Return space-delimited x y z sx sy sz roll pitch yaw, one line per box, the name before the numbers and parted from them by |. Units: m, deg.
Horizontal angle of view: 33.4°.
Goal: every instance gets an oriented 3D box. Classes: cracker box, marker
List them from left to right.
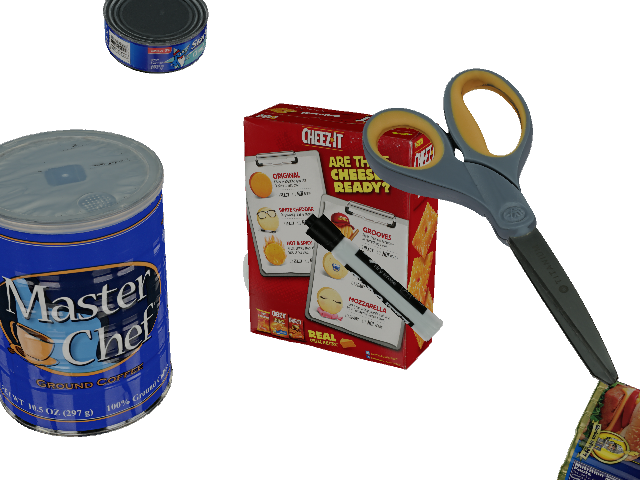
cracker box | 0.019 -0.007 0.961 0.164 0.214 0.072 11 24 26
marker | 0.036 0.024 0.755 0.121 0.020 0.020 42 1 1

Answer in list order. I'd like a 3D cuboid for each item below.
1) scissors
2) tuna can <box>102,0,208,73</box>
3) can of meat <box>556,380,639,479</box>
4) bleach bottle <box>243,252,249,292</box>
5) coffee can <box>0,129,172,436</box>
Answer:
scissors | 0.071 -0.011 0.506 0.096 0.201 0.016 -7 -42 6
tuna can | -0.137 -0.177 0.887 0.086 0.086 0.034 0 -41 -9
can of meat | 0.232 0.155 0.788 0.084 0.057 0.102 21 41 21
bleach bottle | 0.016 -0.004 1.323 0.103 0.068 0.250 17 36 28
coffee can | -0.136 0.023 0.597 0.103 0.140 0.103 2 32 -1
